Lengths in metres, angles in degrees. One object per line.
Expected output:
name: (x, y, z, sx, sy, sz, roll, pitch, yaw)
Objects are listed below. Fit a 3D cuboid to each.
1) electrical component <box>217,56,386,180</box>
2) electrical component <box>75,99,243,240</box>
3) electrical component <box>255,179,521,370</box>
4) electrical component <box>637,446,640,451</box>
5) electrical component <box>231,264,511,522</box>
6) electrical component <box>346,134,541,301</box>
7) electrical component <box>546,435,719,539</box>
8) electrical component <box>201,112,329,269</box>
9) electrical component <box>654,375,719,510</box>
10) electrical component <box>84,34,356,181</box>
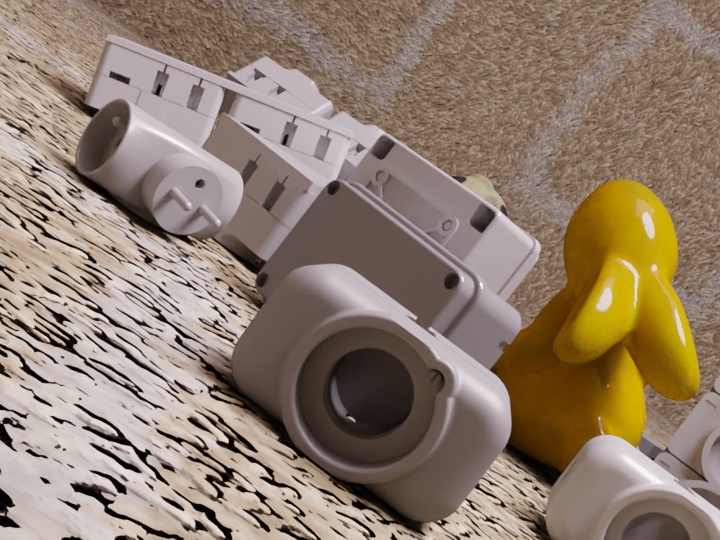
electrical component: (-0.047, -0.108, 1.023, 0.186, 0.105, 0.060, 37, 48, 16)
electrical component: (-0.094, -0.042, 0.543, 0.077, 0.044, 0.079, 32, 7, -41)
electrical component: (0.011, 0.015, 0.527, 0.113, 0.078, 0.057, 41, 4, 41)
electrical component: (0.184, 0.135, 0.784, 0.040, 0.040, 0.078, 37, 5, 7)
electrical component: (0.005, 0.042, 0.383, 0.095, 0.053, 0.059, 36, 5, 5)
electrical component: (0.025, -0.004, 0.605, 0.109, 0.108, 0.056, 41, 4, 42)
electrical component: (0.134, 0.123, 0.493, 0.095, 0.053, 0.059, 37, 5, 10)
electrical component: (-0.037, -0.029, 0.695, 0.089, 0.061, 0.150, 39, 6, 32)
electrical component: (0.256, 0.126, 0.716, 0.089, 0.150, 0.062, 38, 4, 18)
electrical component: (-0.106, -0.113, 0.815, 0.186, 0.060, 0.105, 21, 8, -9)
